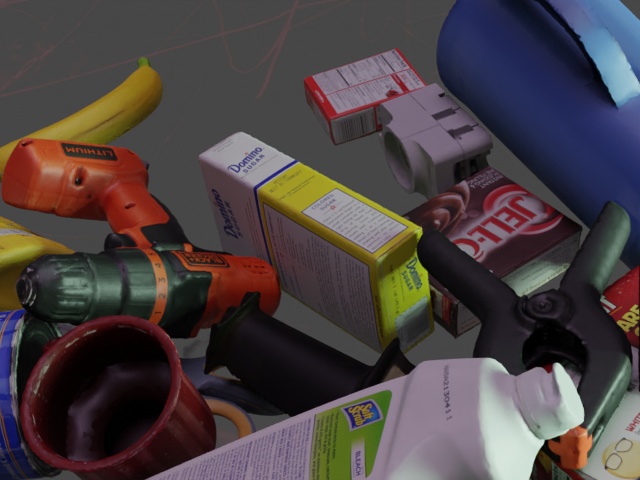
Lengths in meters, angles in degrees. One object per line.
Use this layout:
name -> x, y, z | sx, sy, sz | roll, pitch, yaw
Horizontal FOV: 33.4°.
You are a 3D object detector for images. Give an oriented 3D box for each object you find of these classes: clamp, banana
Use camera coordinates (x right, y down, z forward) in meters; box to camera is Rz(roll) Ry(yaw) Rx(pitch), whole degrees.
clamp -> 0.108, 0.043, 0.565 | 0.120, 0.039, 0.171 | -8, 39, 17
banana -> -0.202, -0.097, 0.914 | 0.197, 0.037, 0.070 | -38, 29, -29

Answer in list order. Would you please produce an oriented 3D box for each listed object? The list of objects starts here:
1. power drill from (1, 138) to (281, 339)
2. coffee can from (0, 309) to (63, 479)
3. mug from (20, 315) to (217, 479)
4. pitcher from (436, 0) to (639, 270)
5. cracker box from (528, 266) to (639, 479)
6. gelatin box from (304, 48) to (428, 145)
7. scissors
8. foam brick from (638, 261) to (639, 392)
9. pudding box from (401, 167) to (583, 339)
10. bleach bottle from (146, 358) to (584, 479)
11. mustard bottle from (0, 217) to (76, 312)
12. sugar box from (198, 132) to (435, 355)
power drill -> -0.140, -0.002, 0.706 | 0.184, 0.057, 0.188 | 6, 27, -44
coffee can -> -0.231, 0.099, 0.640 | 0.140, 0.103, 0.103 | -7, 40, 4
mug -> -0.117, 0.097, 0.610 | 0.117, 0.081, 0.093 | 31, 70, 32
pitcher -> 0.186, -0.089, 0.710 | 0.149, 0.145, 0.243 | 2, 38, -32
cracker box -> 0.208, 0.111, 0.544 | 0.164, 0.072, 0.214 | -30, 43, -20
gelatin box -> 0.040, -0.118, 0.881 | 0.089, 0.030, 0.073 | -18, 40, -8
scissors -> -0.108, 0.096, 0.679 | 0.202, 0.016, 0.096 | 4, 44, 17
foam brick -> 0.198, 0.042, 0.529 | 0.078, 0.053, 0.051 | -1, 40, 17
pudding box -> 0.104, 0.005, 0.714 | 0.113, 0.039, 0.090 | -31, 44, -20
bleach bottle -> 0.005, 0.125, 0.503 | 0.251, 0.068, 0.102 | -27, 36, 22
mustard bottle -> -0.265, 0.000, 0.779 | 0.192, 0.058, 0.096 | 23, 14, 35
sugar box -> -0.004, 0.001, 0.705 | 0.048, 0.093, 0.176 | -34, 45, -25
